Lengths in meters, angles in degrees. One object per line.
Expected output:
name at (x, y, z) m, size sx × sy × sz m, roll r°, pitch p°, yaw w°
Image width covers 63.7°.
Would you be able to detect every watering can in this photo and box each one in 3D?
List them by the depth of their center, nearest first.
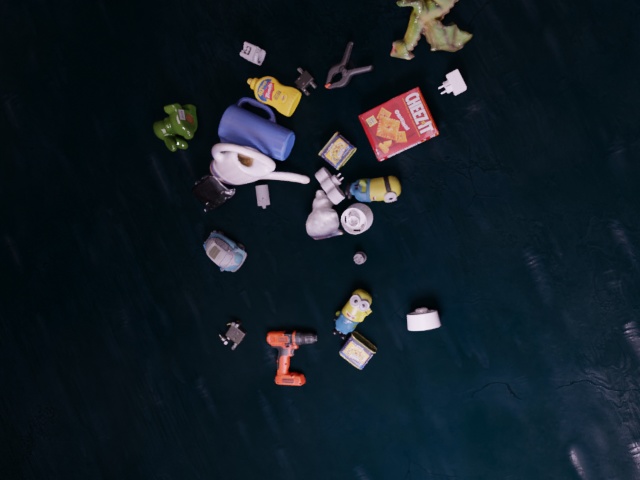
watering can at (-0.224, -0.239, 1.752) m, size 0.223 × 0.345 × 0.105 m, roll -11°, pitch 64°, yaw 50°

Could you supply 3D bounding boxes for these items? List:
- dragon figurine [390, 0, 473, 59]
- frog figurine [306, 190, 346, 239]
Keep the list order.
dragon figurine at (0.392, -0.715, 1.624) m, size 0.407 × 0.124 × 0.240 m, roll -28°, pitch 104°, yaw 16°
frog figurine at (0.005, -0.087, 1.725) m, size 0.123 × 0.137 × 0.159 m, roll -16°, pitch 95°, yaw -23°
